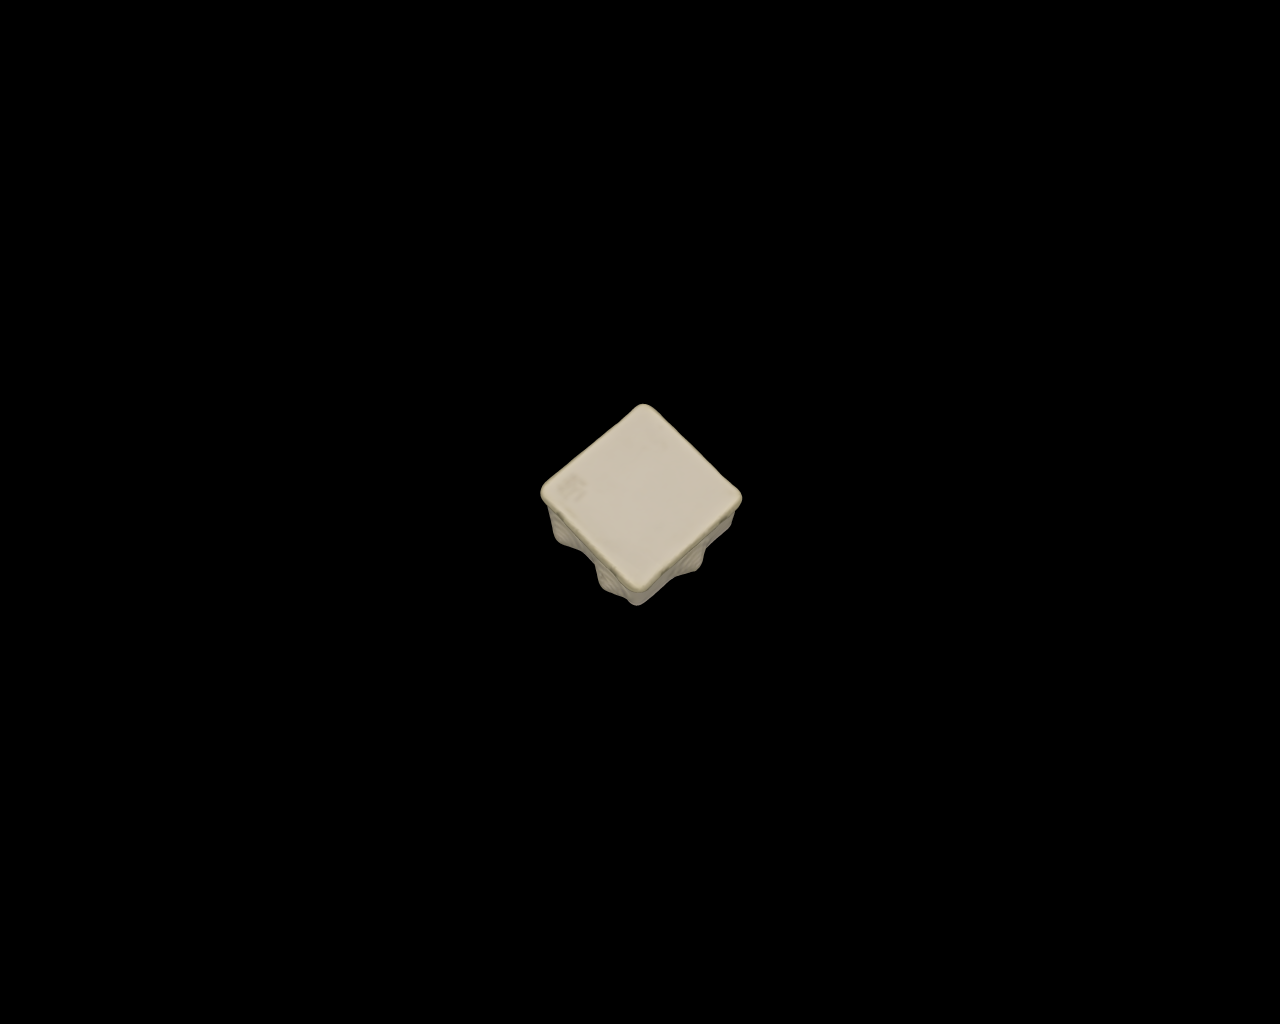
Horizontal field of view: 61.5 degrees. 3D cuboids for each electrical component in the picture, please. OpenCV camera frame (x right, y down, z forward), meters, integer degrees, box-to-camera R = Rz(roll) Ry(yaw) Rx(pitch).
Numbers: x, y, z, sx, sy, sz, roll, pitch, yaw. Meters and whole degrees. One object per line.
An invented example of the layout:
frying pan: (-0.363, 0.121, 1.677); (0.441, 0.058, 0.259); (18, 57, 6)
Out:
electrical component: (0.001, -0.003, 0.650); (0.100, 0.100, 0.048); (-41, -15, -14)
